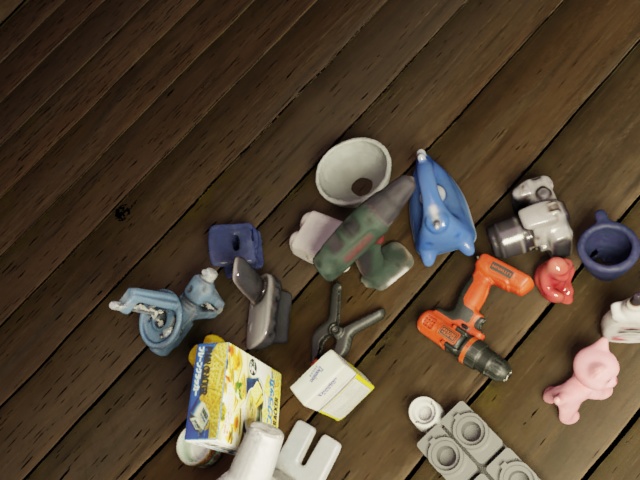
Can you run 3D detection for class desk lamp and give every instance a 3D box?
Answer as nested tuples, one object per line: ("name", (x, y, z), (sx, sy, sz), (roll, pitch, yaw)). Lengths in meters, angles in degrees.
("desk lamp", (-0.085, 0.383, 0.921), (0.117, 0.214, 0.203), (20, 73, 30))

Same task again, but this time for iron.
("iron", (0.213, -0.088, 1.093), (0.118, 0.142, 0.258), (-17, 58, 14))

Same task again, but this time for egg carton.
("egg carton", (0.011, 0.004, 1.173), (0.149, 0.070, 0.107), (22, 74, 31))

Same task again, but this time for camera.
("camera", (0.365, -0.033, 1.023), (0.136, 0.101, 0.143), (-19, 58, 13))

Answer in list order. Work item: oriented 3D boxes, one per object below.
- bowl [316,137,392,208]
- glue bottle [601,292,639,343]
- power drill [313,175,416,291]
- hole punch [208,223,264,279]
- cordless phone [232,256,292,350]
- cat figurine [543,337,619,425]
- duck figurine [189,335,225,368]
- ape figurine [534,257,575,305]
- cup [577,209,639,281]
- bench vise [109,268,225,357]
("bowl", (0.079, -0.130, 1.213), (0.167, 0.075, 0.167), (-10, 60, 18))
("glue bottle", (0.466, 0.113, 0.857), (0.078, 0.174, 0.037), (-7, 61, 20))
("power drill", (0.101, 0.003, 1.050), (0.229, 0.209, 0.075), (-40, 55, -1))
("hole punch", (-0.181, 0.013, 1.236), (0.101, 0.091, 0.108), (-19, 58, 13))
("cordless phone", (-0.131, 0.122, 1.099), (0.094, 0.185, 0.147), (-11, 60, 18))
("cat figurine", (0.400, 0.211, 0.866), (0.128, 0.118, 0.067), (-39, 55, -1))
("duck figurine", (-0.227, 0.234, 1.140), (0.077, 0.086, 0.104), (-11, 60, 18))
("ape figurine", (0.398, 0.059, 0.964), (0.078, 0.092, 0.076), (-47, 56, -6))
("cup", (0.474, 0.017, 0.953), (0.091, 0.095, 0.118), (-9, 60, 18))
("bench vise", (-0.311, 0.121, 1.155), (0.121, 0.220, 0.207), (23, 74, 31))
